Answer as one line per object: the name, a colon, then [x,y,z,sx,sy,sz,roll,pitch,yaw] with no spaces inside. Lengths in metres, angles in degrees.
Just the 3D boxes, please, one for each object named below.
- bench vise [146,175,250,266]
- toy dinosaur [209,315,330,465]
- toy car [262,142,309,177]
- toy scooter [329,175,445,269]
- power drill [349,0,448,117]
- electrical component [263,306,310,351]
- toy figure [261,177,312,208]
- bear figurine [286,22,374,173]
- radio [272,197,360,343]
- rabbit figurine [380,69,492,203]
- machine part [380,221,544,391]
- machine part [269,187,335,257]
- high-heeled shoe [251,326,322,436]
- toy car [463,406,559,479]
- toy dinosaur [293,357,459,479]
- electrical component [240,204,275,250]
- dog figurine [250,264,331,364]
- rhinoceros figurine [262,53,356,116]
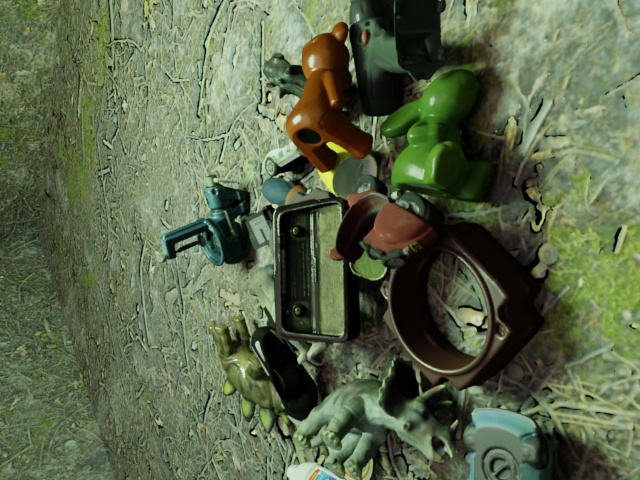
bench vise: [-0.264,-0.025,1.215,0.129,0.240,0.223,28,134,43]
toy dinosaur: [-0.128,0.316,1.203,0.472,0.105,0.198,31,127,43]
toy car: [-0.038,-0.167,1.014,0.202,0.073,0.056,-20,84,52]
toy scooter: [0.079,-0.012,0.745,0.135,0.075,0.184,-53,37,-2]
power drill: [0.097,-0.298,0.777,0.207,0.086,0.231,-159,61,-66]
electrical component: [-0.062,0.171,1.121,0.134,0.058,0.115,-48,57,44]
toy figure: [-0.055,-0.086,1.067,0.155,0.058,0.064,26,122,42]
bear figurine: [0.016,-0.224,0.834,0.120,0.131,0.196,-18,49,44]
radio: [-0.007,0.050,0.882,0.131,0.073,0.229,-4,82,20]
rabbit figurine: [0.168,-0.147,0.748,0.159,0.121,0.170,14,89,58]
machine part: [0.189,0.091,0.760,0.201,0.087,0.201,54,133,32]
machine part: [-0.002,-0.003,0.961,0.180,0.056,0.179,-1,87,27]
high-heeled shoe: [-0.050,0.274,1.038,0.249,0.086,0.145,51,160,9]
toy car: [0.256,0.296,0.692,0.109,0.103,0.161,-9,78,50]
toy dinosaur: [0.068,0.296,0.917,0.131,0.192,0.405,51,155,-3]
electrical component: [-0.106,-0.010,1.124,0.075,0.048,0.119,-20,94,25]
dog figurine: [-0.041,0.111,0.981,0.190,0.121,0.172,51,136,3]
rhinoceros figurine: [-0.025,-0.268,0.952,0.190,0.112,0.073,40,129,31]
